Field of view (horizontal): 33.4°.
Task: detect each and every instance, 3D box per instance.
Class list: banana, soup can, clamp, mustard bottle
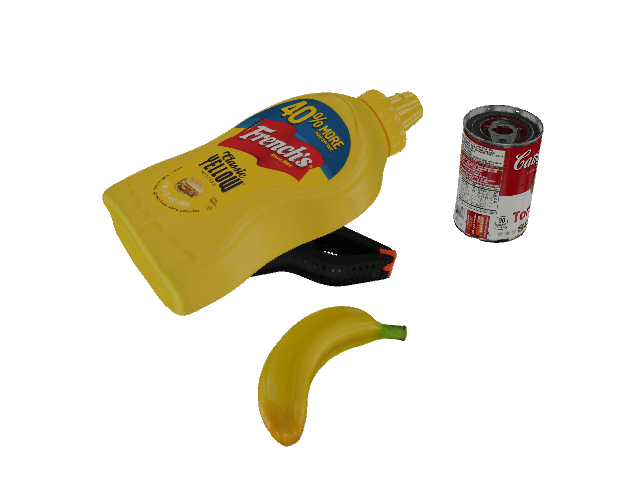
[{"bbox_3d":[-0.003,0.089,0.794,0.070,0.037,0.197,11,25,26],"label":"banana"},{"bbox_3d":[0.153,-0.057,0.931,0.068,0.102,0.068,1,35,-1],"label":"soup can"},{"bbox_3d":[-0.028,0.011,1.072,0.210,0.036,0.164,14,31,-4],"label":"clamp"},{"bbox_3d":[-0.023,-0.037,0.619,0.191,0.058,0.096,-29,45,-15],"label":"mustard bottle"}]
